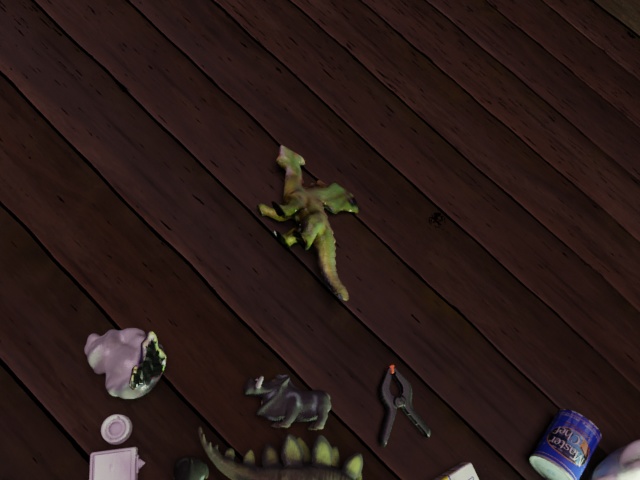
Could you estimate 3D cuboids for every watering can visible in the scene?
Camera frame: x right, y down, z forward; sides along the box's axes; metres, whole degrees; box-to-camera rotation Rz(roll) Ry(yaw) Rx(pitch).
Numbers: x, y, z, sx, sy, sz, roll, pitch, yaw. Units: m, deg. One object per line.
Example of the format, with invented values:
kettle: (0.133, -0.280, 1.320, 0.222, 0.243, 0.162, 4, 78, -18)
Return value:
watering can: (0.660, 0.515, 1.122, 0.349, 0.219, 0.106, -11, 51, -17)

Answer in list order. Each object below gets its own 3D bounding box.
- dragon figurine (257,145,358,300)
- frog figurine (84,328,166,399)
dragon figurine: (0.004, -0.064, 1.279, 0.246, 0.120, 0.413, -33, 79, -32)
frog figurine: (-0.402, 0.248, 1.048, 0.159, 0.121, 0.139, -2, 72, 24)
